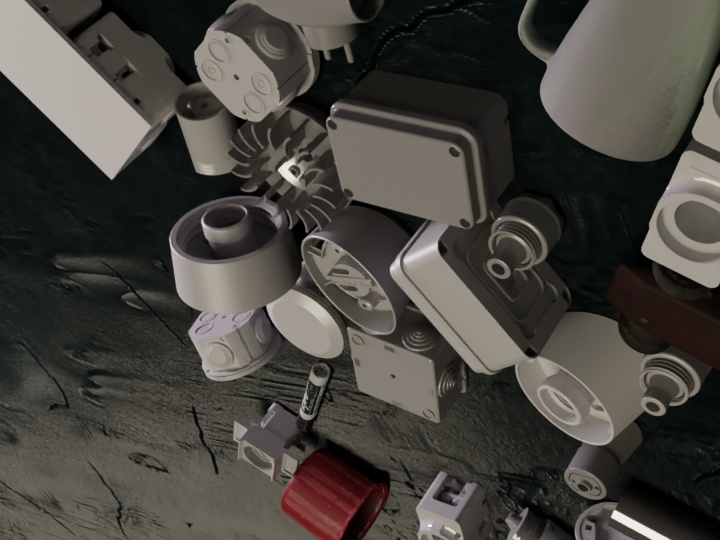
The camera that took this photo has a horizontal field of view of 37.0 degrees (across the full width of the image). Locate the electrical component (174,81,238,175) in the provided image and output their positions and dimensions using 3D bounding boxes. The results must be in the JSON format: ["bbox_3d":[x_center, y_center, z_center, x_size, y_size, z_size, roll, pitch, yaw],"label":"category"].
[{"bbox_3d":[-0.118,-0.106,0.859,0.043,0.043,0.081,24,150,22],"label":"electrical component"}]

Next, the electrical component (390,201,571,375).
[{"bbox_3d":[0.086,0.010,0.769,0.113,0.078,0.057,49,142,-12],"label":"electrical component"}]

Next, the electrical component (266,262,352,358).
[{"bbox_3d":[-0.037,0.033,0.936,0.080,0.051,0.080,25,143,21],"label":"electrical component"}]

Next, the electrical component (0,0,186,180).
[{"bbox_3d":[-0.235,-0.178,0.877,0.186,0.060,0.105,45,146,-8],"label":"electrical component"}]

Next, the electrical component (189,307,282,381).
[{"bbox_3d":[-0.120,0.065,1.025,0.080,0.080,0.051,2,125,42],"label":"electrical component"}]

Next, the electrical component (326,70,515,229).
[{"bbox_3d":[0.040,-0.082,0.727,0.113,0.057,0.078,17,139,30],"label":"electrical component"}]

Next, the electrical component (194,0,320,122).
[{"bbox_3d":[-0.073,-0.150,0.763,0.080,0.051,0.080,25,143,21],"label":"electrical component"}]

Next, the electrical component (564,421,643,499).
[{"bbox_3d":[0.187,0.145,0.836,0.044,0.065,0.044,25,143,21],"label":"electrical component"}]

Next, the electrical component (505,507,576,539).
[{"bbox_3d":[0.170,0.253,0.994,0.081,0.043,0.043,37,146,4],"label":"electrical component"}]

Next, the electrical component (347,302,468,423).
[{"bbox_3d":[0.040,0.075,0.911,0.100,0.048,0.099,20,141,27],"label":"electrical component"}]

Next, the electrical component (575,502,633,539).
[{"bbox_3d":[0.216,0.235,0.922,0.055,0.055,0.047,12,140,35],"label":"electrical component"}]

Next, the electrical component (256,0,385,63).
[{"bbox_3d":[-0.022,-0.170,0.698,0.077,0.044,0.079,14,138,33],"label":"electrical component"}]

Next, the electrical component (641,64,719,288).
[{"bbox_3d":[0.230,-0.058,0.572,0.105,0.060,0.186,28,144,17],"label":"electrical component"}]

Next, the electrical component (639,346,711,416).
[{"bbox_3d":[0.212,0.072,0.733,0.043,0.062,0.043,25,143,21],"label":"electrical component"}]

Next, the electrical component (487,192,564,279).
[{"bbox_3d":[0.108,-0.020,0.728,0.043,0.062,0.043,25,143,21],"label":"electrical component"}]

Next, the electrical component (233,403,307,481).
[{"bbox_3d":[-0.093,0.180,1.143,0.081,0.063,0.042,30,143,13],"label":"electrical component"}]

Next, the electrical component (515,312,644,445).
[{"bbox_3d":[0.169,0.081,0.805,0.099,0.064,0.099,39,157,20],"label":"electrical component"}]

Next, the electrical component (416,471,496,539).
[{"bbox_3d":[0.093,0.252,1.055,0.050,0.055,0.089,13,138,33],"label":"electrical component"}]

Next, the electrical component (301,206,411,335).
[{"bbox_3d":[0.000,0.000,0.850,0.099,0.064,0.099,24,144,19],"label":"electrical component"}]

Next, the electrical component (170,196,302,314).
[{"bbox_3d":[-0.106,-0.020,0.895,0.108,0.108,0.060,17,133,30],"label":"electrical component"}]
